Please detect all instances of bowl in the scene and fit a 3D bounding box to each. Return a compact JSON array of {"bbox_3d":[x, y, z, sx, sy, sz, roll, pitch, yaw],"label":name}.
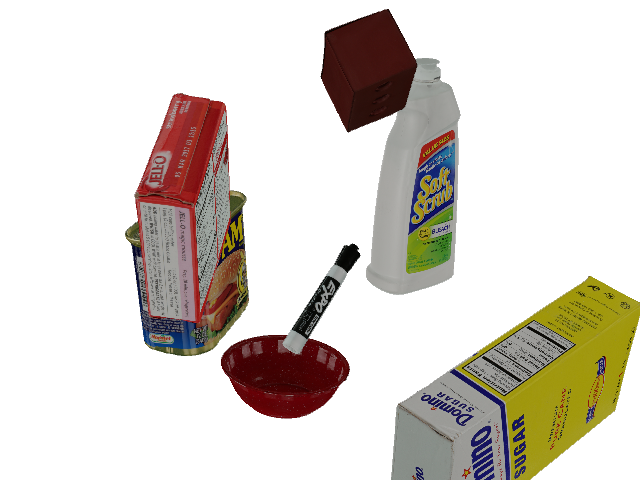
[{"bbox_3d":[-0.045,0.177,1.342,0.162,0.055,0.162,3,21,-2],"label":"bowl"}]

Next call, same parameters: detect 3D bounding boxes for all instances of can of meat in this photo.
[{"bbox_3d":[-0.087,0.020,0.735,0.057,0.084,0.102,5,23,17],"label":"can of meat"}]

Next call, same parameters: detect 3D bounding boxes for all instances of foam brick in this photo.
[{"bbox_3d":[0.035,-0.126,0.796,0.053,0.051,0.078,-23,-14,-8],"label":"foam brick"}]

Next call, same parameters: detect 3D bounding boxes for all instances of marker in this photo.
[{"bbox_3d":[0.003,0.054,1.021,0.020,0.121,0.020,29,-18,11],"label":"marker"}]

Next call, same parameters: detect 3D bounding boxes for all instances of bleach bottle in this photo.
[{"bbox_3d":[0.104,-0.072,1.169,0.102,0.251,0.068,-15,27,-31],"label":"bleach bottle"}]

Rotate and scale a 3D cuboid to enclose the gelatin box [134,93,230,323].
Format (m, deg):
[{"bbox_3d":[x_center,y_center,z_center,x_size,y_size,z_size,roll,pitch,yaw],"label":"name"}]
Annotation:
[{"bbox_3d":[-0.067,-0.015,0.526,0.030,0.073,0.089,7,-43,4],"label":"gelatin box"}]

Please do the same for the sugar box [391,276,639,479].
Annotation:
[{"bbox_3d":[0.116,0.099,0.626,0.048,0.093,0.175,30,44,35],"label":"sugar box"}]
